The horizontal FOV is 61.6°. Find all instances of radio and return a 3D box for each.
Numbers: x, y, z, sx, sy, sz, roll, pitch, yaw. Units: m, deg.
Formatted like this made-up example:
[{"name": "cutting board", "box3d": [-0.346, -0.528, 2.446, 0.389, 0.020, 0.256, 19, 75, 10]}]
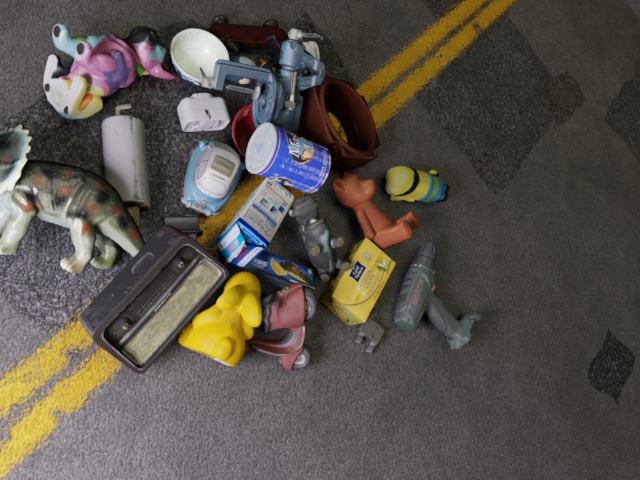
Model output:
[{"name": "radio", "box3d": [-0.276, 0.094, 0.901, 0.229, 0.073, 0.131, -51, 134, -16]}]

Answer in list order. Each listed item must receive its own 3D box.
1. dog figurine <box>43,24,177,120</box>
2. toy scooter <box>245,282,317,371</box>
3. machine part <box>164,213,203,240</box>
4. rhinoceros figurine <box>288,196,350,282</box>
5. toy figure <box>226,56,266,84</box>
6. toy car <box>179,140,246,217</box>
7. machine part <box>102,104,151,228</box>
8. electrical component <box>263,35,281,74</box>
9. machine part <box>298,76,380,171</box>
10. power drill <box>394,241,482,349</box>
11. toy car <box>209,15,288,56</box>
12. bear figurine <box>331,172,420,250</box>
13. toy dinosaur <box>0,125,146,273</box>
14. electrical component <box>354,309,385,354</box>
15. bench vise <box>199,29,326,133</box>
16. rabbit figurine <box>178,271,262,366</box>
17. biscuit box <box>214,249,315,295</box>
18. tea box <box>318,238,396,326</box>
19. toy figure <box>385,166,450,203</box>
[{"name": "dog figurine", "box3d": [-0.384, -0.313, 1.012, 0.109, 0.191, 0.219, 33, 24, 26]}, {"name": "toy scooter", "box3d": [-0.080, 0.169, 1.035, 0.135, 0.075, 0.183, 1, 105, -16]}, {"name": "machine part", "box3d": [-0.257, 0.016, 1.020, 0.084, 0.039, 0.139, 3, 71, -35]}, {"name": "rhinoceros figurine", "box3d": [-0.002, -0.003, 1.107, 0.073, 0.112, 0.190, -27, 124, -10]}, {"name": "toy figure", "box3d": [-0.147, -0.372, 1.198, 0.154, 0.058, 0.064, -2, 98, -33]}, {"name": "toy car", "box3d": [-0.208, -0.133, 1.058, 0.109, 0.103, 0.161, 27, 61, -20]}, {"name": "machine part", "box3d": [-0.357, -0.137, 0.986, 0.079, 0.079, 0.243, -2, 76, -31]}, {"name": "electrical component", "box3d": [-0.087, -0.376, 1.162, 0.048, 0.075, 0.119, -49, 126, -28]}, {"name": "machine part", "box3d": [0.041, -0.263, 1.223, 0.201, 0.087, 0.201, -8, 78, -49]}, {"name": "power drill", "box3d": [0.283, 0.141, 1.270, 0.207, 0.086, 0.232, 43, 60, -16]}, {"name": "toy car", "box3d": [-0.158, -0.457, 1.220, 0.202, 0.053, 0.089, -15, 78, -37]}, {"name": "bear figurine", "box3d": [0.122, -0.081, 1.224, 0.195, 0.132, 0.120, 63, 27, -3]}, {"name": "toy dinosaur", "box3d": [-0.412, -0.058, 0.868, 0.404, 0.131, 0.192, 18, 99, -33]}, {"name": "electrical component", "box3d": [0.113, 0.200, 1.185, 0.063, 0.021, 0.094, 41, 58, -13]}, {"name": "bench vise", "box3d": [-0.111, -0.316, 1.065, 0.240, 0.129, 0.223, 3, 118, -27]}, {"name": "rabbit figurine", "box3d": [-0.163, 0.128, 0.963, 0.122, 0.162, 0.173, 30, 67, -8]}, {"name": "biscuit box", "box3d": [-0.111, 0.063, 1.064, 0.202, 0.062, 0.059, 22, 36, -23]}, {"name": "tea box", "box3d": [0.083, 0.091, 1.175, 0.098, 0.068, 0.169, 39, 60, -14]}, {"name": "toy figure", "box3d": [0.244, -0.138, 1.330, 0.180, 0.089, 0.082, 11, 64, -24]}]
